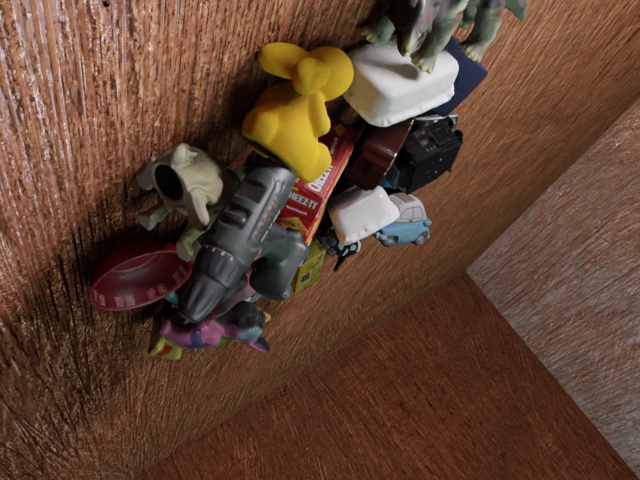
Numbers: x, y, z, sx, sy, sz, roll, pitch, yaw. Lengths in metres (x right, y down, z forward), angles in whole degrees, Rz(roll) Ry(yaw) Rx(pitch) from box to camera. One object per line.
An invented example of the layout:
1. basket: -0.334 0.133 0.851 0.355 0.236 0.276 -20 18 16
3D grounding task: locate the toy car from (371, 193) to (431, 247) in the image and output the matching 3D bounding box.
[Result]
1. toy car: 0.167 -0.050 1.146 0.161 0.109 0.102 -4 121 -38

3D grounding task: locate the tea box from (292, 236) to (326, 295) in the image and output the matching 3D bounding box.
1. tea box: -0.049 0.040 1.186 0.068 0.098 0.169 -31 159 -19

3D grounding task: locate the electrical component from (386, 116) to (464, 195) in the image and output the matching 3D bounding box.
1. electrical component: 0.179 -0.143 0.952 0.134 0.058 0.114 -28 156 -11

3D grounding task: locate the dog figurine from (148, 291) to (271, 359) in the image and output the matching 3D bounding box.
1. dog figurine: -0.206 0.171 1.036 0.219 0.108 0.191 15 138 -18

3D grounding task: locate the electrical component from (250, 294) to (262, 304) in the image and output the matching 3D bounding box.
1. electrical component: -0.143 0.100 1.241 0.119 0.048 0.075 -41 162 17

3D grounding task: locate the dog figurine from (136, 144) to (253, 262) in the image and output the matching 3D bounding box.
1. dog figurine: -0.142 -0.085 0.745 0.190 0.121 0.172 -39 171 -42

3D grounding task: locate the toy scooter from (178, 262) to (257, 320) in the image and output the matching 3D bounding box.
1. toy scooter: -0.155 0.078 0.918 0.135 0.075 0.184 -31 -179 -42

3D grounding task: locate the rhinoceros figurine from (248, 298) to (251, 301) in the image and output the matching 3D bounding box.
1. rhinoceros figurine: -0.179 0.083 1.107 0.112 0.073 0.190 -38 163 -33

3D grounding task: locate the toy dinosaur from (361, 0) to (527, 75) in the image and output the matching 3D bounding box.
1. toy dinosaur: 0.191 -0.334 0.696 0.405 0.131 0.192 -32 163 -34

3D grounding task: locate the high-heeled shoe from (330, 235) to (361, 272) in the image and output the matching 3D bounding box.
1. high-heeled shoe: 0.048 -0.026 1.275 0.145 0.086 0.248 -61 155 -24

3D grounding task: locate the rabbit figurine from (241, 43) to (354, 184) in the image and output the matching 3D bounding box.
1. rabbit figurine: -0.027 -0.186 0.698 0.173 0.122 0.162 -50 153 -5

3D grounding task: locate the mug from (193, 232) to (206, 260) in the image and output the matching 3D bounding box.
1. mug: -0.199 0.019 0.906 0.107 0.081 0.109 -35 170 31

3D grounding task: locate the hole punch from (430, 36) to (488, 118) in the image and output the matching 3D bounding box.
1. hole punch: 0.200 -0.275 0.890 0.142 0.092 0.115 -43 157 29

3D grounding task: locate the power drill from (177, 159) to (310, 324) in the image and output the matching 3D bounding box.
1. power drill: -0.093 0.021 0.725 0.232 0.086 0.207 -66 155 -12

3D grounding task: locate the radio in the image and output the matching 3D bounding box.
1. radio: 0.087 -0.081 1.172 0.131 0.073 0.229 -46 160 27

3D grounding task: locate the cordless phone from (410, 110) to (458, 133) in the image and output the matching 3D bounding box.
1. cordless phone: 0.219 -0.254 1.017 0.146 0.089 0.184 -17 142 -44

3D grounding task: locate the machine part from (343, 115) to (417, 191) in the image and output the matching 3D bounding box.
1. machine part: 0.098 -0.165 0.891 0.179 0.056 0.179 -61 -174 10

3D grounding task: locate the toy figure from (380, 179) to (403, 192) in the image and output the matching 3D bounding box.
1. toy figure: 0.160 -0.153 1.127 0.180 0.089 0.082 -6 159 -42

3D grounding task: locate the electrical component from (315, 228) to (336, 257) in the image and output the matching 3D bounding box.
1. electrical component: -0.002 -0.004 1.162 0.021 0.094 0.063 -36 147 -27
